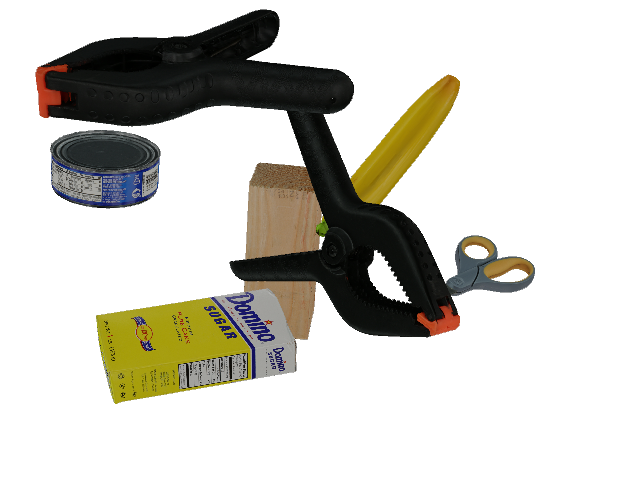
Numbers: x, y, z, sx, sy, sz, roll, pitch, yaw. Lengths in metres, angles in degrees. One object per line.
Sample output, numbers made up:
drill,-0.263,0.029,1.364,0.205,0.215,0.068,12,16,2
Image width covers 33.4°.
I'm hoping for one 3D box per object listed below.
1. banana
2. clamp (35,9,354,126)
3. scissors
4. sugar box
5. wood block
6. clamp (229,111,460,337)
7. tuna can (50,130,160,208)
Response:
banana,0.062,-0.069,0.983,0.037,0.197,0.070,40,-13,-6
clamp,-0.077,-0.101,0.616,0.171,0.039,0.120,-4,27,-16
scissors,0.137,0.035,1.121,0.201,0.016,0.096,-8,40,-30
sugar box,-0.119,0.097,1.016,0.176,0.048,0.093,-11,35,-14
wood block,-0.049,0.013,1.385,0.090,0.206,0.090,6,24,2
clamp,0.019,-0.005,0.766,0.036,0.165,0.210,-11,32,-44
tuna can,-0.171,-0.057,0.849,0.086,0.034,0.086,6,26,-3
